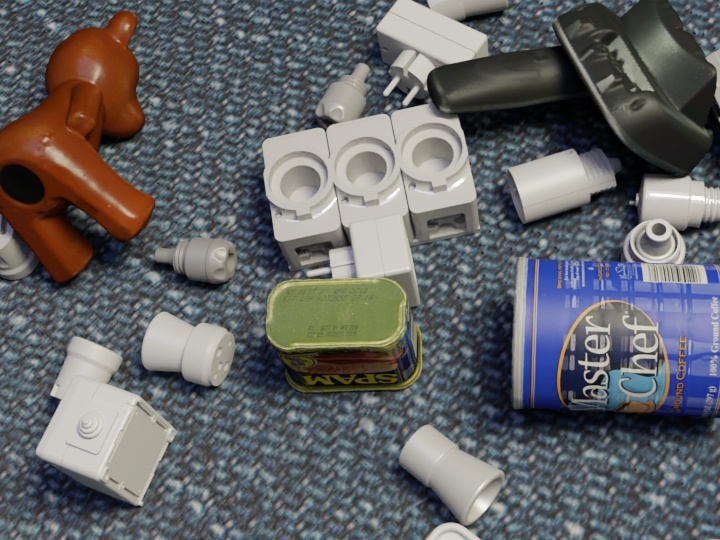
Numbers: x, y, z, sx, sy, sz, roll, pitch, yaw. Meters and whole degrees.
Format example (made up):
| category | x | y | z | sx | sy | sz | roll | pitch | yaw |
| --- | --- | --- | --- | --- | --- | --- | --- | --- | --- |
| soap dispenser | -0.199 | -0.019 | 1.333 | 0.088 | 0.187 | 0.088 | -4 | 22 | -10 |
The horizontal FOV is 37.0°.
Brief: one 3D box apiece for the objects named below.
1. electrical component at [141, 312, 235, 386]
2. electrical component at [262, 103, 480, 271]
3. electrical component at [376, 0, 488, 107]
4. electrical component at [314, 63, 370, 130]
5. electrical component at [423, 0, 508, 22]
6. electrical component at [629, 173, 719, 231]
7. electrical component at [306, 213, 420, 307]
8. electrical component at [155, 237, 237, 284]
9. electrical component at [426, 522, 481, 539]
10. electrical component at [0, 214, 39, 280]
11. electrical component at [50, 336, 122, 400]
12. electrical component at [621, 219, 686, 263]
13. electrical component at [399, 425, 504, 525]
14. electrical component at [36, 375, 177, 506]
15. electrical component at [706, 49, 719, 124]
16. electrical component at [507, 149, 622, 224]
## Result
| category | x | y | z | sx | sy | sz | roll | pitch | yaw |
| --- | --- | --- | --- | --- | --- | --- | --- | --- | --- |
| electrical component | -0.126 | 0.058 | 0.789 | 0.055 | 0.045 | 0.045 | 14 | 68 | 15 |
| electrical component | 0.008 | -0.065 | 0.815 | 0.150 | 0.061 | 0.089 | -12 | 64 | 4 |
| electrical component | 0.048 | -0.163 | 0.861 | 0.083 | 0.047 | 0.075 | 30 | 73 | 20 |
| electrical component | -0.010 | -0.140 | 0.868 | 0.035 | 0.035 | 0.061 | 21 | 68 | 18 |
| electrical component | 0.085 | -0.225 | 0.888 | 0.065 | 0.044 | 0.044 | -20 | 64 | 5 |
| electrical component | 0.237 | -0.048 | 0.782 | 0.078 | 0.040 | 0.040 | 5 | 66 | 11 |
| electrical component | 0.000 | 0.000 | 0.783 | 0.077 | 0.065 | 0.047 | -11 | 64 | 4 |
| electrical component | -0.128 | -0.009 | 0.826 | 0.061 | 0.035 | 0.035 | 6 | 67 | 14 |
| electrical component | 0.078 | 0.209 | 0.678 | 0.095 | 0.059 | 0.053 | 34 | 75 | 22 |
| electrical component | -0.280 | -0.019 | 0.849 | 0.040 | 0.046 | 0.040 | -4 | 65 | 8 |
| electrical component | -0.204 | 0.078 | 0.796 | 0.040 | 0.040 | 0.046 | 19 | 75 | 17 |
| electrical component | 0.208 | -0.015 | 0.758 | 0.043 | 0.062 | 0.043 | -4 | 65 | 8 |
| electrical component | 0.059 | 0.135 | 0.726 | 0.065 | 0.044 | 0.044 | 35 | 75 | 27 |
| electrical component | -0.179 | 0.115 | 0.742 | 0.061 | 0.096 | 0.061 | 17 | 69 | 17 |
| electrical component | 0.298 | -0.108 | 0.779 | 0.079 | 0.063 | 0.121 | -36 | 56 | 38 |
| electrical component | 0.155 | -0.067 | 0.802 | 0.081 | 0.043 | 0.043 | -17 | 64 | 1 |
